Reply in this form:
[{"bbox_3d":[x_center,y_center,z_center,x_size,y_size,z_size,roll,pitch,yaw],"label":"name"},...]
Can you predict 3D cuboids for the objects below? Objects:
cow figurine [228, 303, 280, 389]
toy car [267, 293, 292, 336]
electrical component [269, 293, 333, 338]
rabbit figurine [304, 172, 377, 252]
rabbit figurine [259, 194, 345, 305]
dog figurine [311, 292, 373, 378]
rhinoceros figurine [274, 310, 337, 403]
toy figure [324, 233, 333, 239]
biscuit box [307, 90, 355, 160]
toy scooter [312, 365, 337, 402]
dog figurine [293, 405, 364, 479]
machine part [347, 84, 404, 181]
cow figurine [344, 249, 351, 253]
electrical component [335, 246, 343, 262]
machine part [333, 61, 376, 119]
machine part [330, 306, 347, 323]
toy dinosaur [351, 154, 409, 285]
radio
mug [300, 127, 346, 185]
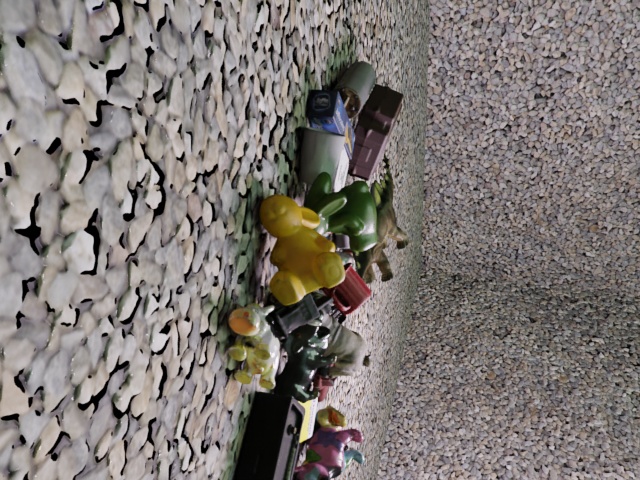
[{"bbox_3d":[-0.098,0.148,0.841,0.098,0.068,0.167,-73,165,-48],"label":"cow figurine"},{"bbox_3d":[-0.048,0.095,1.026,0.202,0.053,0.089,-65,159,-49],"label":"toy car"},{"bbox_3d":[-0.036,0.114,0.914,0.119,0.075,0.047,-31,105,-23],"label":"electrical component"},{"bbox_3d":[0.021,-0.040,1.021,0.170,0.121,0.158,-20,140,-25],"label":"rabbit figurine"},{"bbox_3d":[-0.038,-0.004,0.896,0.173,0.122,0.162,60,16,-17],"label":"rabbit figurine"},{"bbox_3d":[0.030,0.196,1.138,0.190,0.172,0.121,86,14,-49],"label":"dog figurine"},{"bbox_3d":[-0.033,0.223,1.054,0.073,0.112,0.190,25,-85,63],"label":"rhinoceros figurine"},{"bbox_3d":[-0.002,-0.004,1.137,0.064,0.058,0.154,27,66,-79],"label":"toy figure"},{"bbox_3d":[0.026,-0.238,1.128,0.202,0.059,0.063,49,50,-69],"label":"biscuit box"},{"bbox_3d":[0.010,0.291,1.262,0.135,0.075,0.183,48,53,-77],"label":"toy scooter"},{"bbox_3d":[-0.010,0.505,1.258,0.219,0.192,0.108,-20,125,-34],"label":"dog figurine"},{"bbox_3d":[0.132,-0.263,1.332,0.201,0.087,0.200,-67,178,-47],"label":"machine part"},{"bbox_3d":[0.123,-0.037,1.511,0.127,0.086,0.194,-1,95,-68],"label":"cow figurine"},{"bbox_3d":[0.006,0.057,1.179,0.021,0.094,0.063,33,26,-42],"label":"electrical component"},{"bbox_3d":[0.076,-0.344,1.229,0.243,0.079,0.079,-66,157,-50],"label":"machine part"},{"bbox_3d":[0.041,0.189,1.364,0.084,0.039,0.138,-52,164,-8],"label":"machine part"},{"bbox_3d":[0.144,-0.049,1.374,0.198,0.105,0.471,59,33,-27],"label":"toy dinosaur"},{"bbox_3d":[-0.091,0.398,0.957,0.131,0.073,0.229,64,37,-62],"label":"radio"},{"bbox_3d":[0.001,-0.161,1.054,0.109,0.081,0.107,-33,140,-72],"label":"mug"}]
